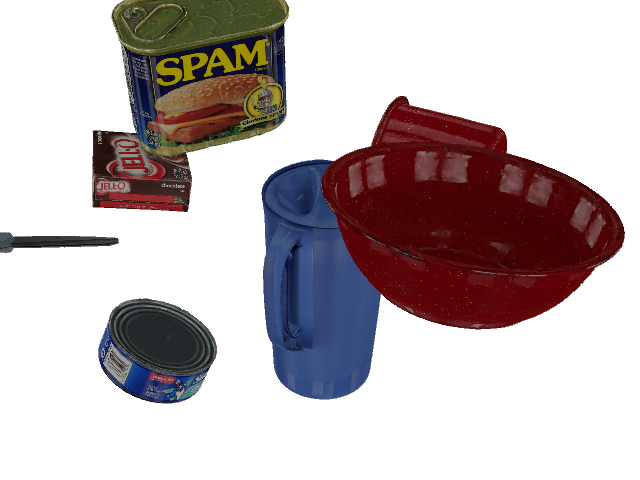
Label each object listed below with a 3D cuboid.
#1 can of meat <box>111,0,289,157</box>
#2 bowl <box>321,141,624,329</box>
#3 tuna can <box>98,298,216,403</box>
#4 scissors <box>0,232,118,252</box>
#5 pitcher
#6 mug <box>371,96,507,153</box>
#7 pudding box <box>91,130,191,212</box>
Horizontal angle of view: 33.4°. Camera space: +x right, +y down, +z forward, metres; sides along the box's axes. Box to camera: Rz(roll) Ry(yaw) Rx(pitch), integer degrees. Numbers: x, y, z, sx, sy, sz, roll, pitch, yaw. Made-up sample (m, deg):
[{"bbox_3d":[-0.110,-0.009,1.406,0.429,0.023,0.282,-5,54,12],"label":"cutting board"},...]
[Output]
[{"bbox_3d":[-0.070,-0.105,0.656,0.102,0.084,0.057,-14,47,-14],"label":"can of meat"},{"bbox_3d":[0.077,0.002,0.578,0.162,0.055,0.162,6,26,-3],"label":"bowl"},{"bbox_3d":[-0.125,0.084,0.814,0.086,0.034,0.086,20,28,-11],"label":"tuna can"},{"bbox_3d":[-0.276,0.009,0.872,0.202,0.016,0.096,5,24,6],"label":"scissors"},{"bbox_3d":[-0.001,0.051,1.118,0.149,0.243,0.145,-8,35,-14],"label":"pitcher"},{"bbox_3d":[0.082,-0.039,0.772,0.082,0.117,0.093,16,0,18],"label":"mug"},{"bbox_3d":[-0.174,-0.067,1.024,0.090,0.039,0.113,3,25,-14],"label":"pudding box"}]
